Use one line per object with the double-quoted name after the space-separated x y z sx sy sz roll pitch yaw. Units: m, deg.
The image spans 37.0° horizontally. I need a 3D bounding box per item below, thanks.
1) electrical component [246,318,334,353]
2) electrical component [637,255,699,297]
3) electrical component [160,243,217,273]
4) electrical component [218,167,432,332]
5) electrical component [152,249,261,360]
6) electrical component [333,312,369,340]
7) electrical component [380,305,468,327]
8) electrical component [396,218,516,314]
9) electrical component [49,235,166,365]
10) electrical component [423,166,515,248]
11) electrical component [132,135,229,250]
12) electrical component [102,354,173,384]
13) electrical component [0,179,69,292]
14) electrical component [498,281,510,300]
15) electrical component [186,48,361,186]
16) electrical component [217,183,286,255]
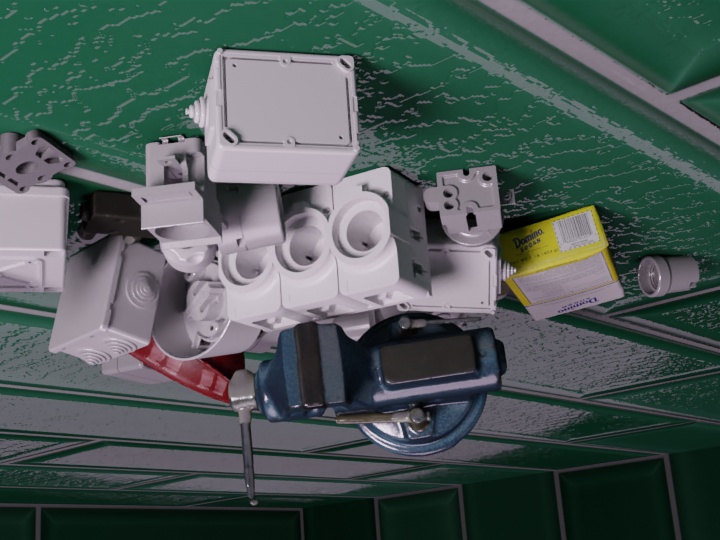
-0.072 0.049 1.078 0.074 0.052 0.138 12 158 -42 "electrical component"
0.300 0.005 1.047 0.046 0.040 0.040 -5 164 -17 "electrical component"
-0.135 -0.018 0.858 0.043 0.043 0.062 -3 165 -4 "electrical component"
-0.029 -0.013 0.819 0.150 0.089 0.062 -13 161 27 "electrical component"
-0.128 0.027 0.919 0.064 0.099 0.099 3 163 -43 "electrical component"
-0.016 0.062 1.149 0.081 0.043 0.043 -10 162 18 "electrical component"
0.056 0.025 0.986 0.080 0.080 0.051 -12 156 25 "electrical component"
0.079 -0.006 0.874 0.096 0.061 0.061 2 -152 10 "electrical component"
-0.208 0.026 0.893 0.048 0.099 0.100 26 148 -36 "electrical component"
0.084 -0.047 0.814 0.066 0.048 0.055 -7 155 8 "electrical component"
-0.118 -0.052 0.716 0.042 0.063 0.081 -5 163 7 "electrical component"
-0.233 0.082 1.131 0.061 0.061 0.096 -12 161 24 "electrical component"
-0.270 -0.023 0.785 0.109 0.056 0.108 1 162 -16 "electrical component"
0.112 0.013 1.017 0.045 0.045 0.055 6 160 -29 "electrical component"
-0.053 -0.086 0.623 0.096 0.061 0.061 0 163 -15 "electrical component"
-0.080 -0.041 0.779 0.047 0.055 0.055 -8 163 0 "electrical component"
